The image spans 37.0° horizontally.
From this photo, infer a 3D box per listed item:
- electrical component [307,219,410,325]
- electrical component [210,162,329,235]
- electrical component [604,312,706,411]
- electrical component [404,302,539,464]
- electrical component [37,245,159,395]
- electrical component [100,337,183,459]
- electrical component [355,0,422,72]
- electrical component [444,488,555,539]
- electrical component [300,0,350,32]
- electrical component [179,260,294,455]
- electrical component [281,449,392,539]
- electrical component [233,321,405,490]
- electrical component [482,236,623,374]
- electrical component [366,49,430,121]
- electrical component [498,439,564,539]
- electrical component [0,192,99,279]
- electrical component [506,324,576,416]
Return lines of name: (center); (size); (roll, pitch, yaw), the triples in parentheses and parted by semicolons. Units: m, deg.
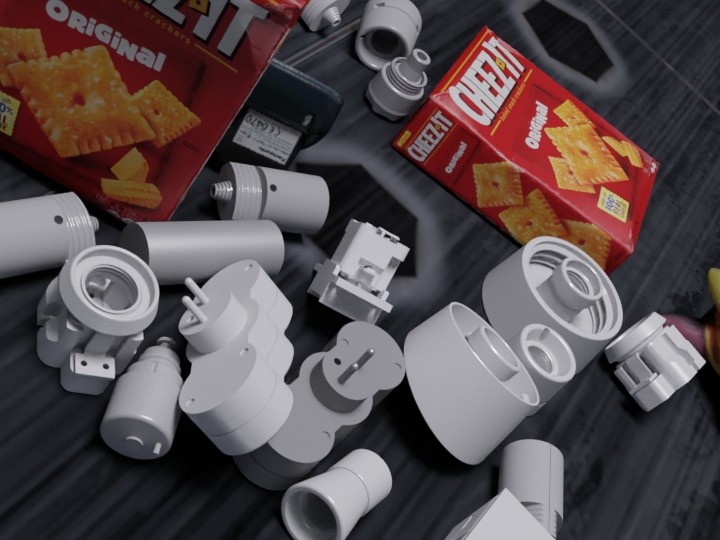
electrical component: (0.000, 0.000, 0.737); (0.042, 0.063, 0.081); (27, 1, -15)
electrical component: (-0.067, -0.050, 0.756); (0.081, 0.043, 0.043); (6, 51, -34)
electrical component: (0.237, 0.072, 0.873); (0.057, 0.058, 0.078); (52, 42, 8)
electrical component: (0.073, 0.073, 0.733); (0.099, 0.064, 0.099); (43, 17, -16)
electrical component: (-0.150, 0.023, 0.616); (0.058, 0.057, 0.078); (12, 48, -30)
electrical component: (-0.119, 0.071, 0.611); (0.040, 0.040, 0.078); (27, 42, -16)
electrical component: (0.024, -0.210, 0.961); (0.055, 0.055, 0.047); (29, 46, -14)
electrical component: (0.101, 0.220, 0.633); (0.150, 0.061, 0.089); (46, 41, 6)
electrical component: (-0.043, -0.247, 0.949); (0.043, 0.043, 0.081); (-19, 68, -46)
electrical component: (-0.080, 0.036, 0.625); (0.073, 0.052, 0.138); (54, 16, -29)
electrical component: (-0.010, 0.134, 0.640); (0.044, 0.044, 0.065); (50, 36, 10)
electrical component: (-0.015, 0.073, 0.663); (0.052, 0.073, 0.138); (46, 41, 5)
electrical component: (0.158, 0.023, 0.852); (0.108, 0.060, 0.108); (21, 44, -22)
electrical component: (0.036, -0.161, 0.920); (0.043, 0.062, 0.043); (21, 45, -22)
electrical component: (0.112, 0.157, 0.711); (0.043, 0.043, 0.081); (28, 42, -15)
electrical component: (-0.191, -0.021, 0.634); (0.081, 0.043, 0.043); (-15, 65, -44)
electrical component: (0.125, 0.072, 0.793); (0.055, 0.047, 0.055); (21, 44, -22)
